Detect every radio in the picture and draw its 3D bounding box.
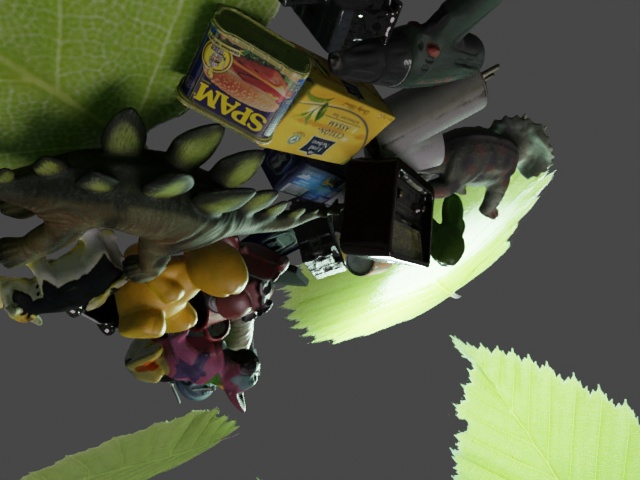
[{"bbox_3d":[0.104,-0.033,0.765,0.073,0.131,0.229,4,176,23],"label":"radio"}]

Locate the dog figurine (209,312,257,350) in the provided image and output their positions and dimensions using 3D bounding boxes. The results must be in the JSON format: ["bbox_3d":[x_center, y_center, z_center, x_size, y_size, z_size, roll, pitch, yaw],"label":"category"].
[{"bbox_3d":[-0.175,0.168,1.108,0.121,0.172,0.190,19,108,-18],"label":"dog figurine"}]

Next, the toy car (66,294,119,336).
[{"bbox_3d":[-0.309,0.084,0.772,0.073,0.056,0.201,-33,161,-11],"label":"toy car"}]

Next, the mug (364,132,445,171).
[{"bbox_3d":[0.121,-0.135,0.815,0.107,0.081,0.109,-14,165,-7],"label":"mug"}]

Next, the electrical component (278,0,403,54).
[{"bbox_3d":[0.008,-0.211,0.487,0.119,0.075,0.047,-24,156,-31],"label":"electrical component"}]

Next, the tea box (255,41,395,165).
[{"bbox_3d":[-0.001,-0.150,0.623,0.098,0.068,0.169,-41,157,30],"label":"tea box"}]

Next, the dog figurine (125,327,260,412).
[{"bbox_3d":[-0.222,0.237,0.992,0.191,0.219,0.108,-34,-157,7],"label":"dog figurine"}]

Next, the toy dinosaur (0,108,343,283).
[{"bbox_3d":[-0.155,-0.036,0.573,0.198,0.105,0.471,-30,161,34],"label":"toy dinosaur"}]

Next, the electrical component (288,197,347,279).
[{"bbox_3d":[-0.002,-0.003,0.882,0.058,0.115,0.134,-16,161,7],"label":"electrical component"}]

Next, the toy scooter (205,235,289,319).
[{"bbox_3d":[-0.109,0.055,0.808,0.075,0.135,0.183,-68,163,-48],"label":"toy scooter"}]

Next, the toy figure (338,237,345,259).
[{"bbox_3d":[0.060,-0.002,1.022,0.180,0.082,0.089,-41,157,20],"label":"toy figure"}]

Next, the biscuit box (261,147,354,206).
[{"bbox_3d":[-0.001,-0.093,0.760,0.059,0.063,0.202,-37,158,22],"label":"biscuit box"}]

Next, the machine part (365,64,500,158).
[{"bbox_3d":[0.137,-0.176,0.733,0.243,0.079,0.079,-29,159,-4],"label":"machine part"}]

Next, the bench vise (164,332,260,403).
[{"bbox_3d":[-0.264,0.300,1.246,0.241,0.128,0.223,-19,177,34],"label":"bench vise"}]

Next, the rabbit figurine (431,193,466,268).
[{"bbox_3d":[0.220,-0.011,1.053,0.159,0.170,0.121,-39,140,-16],"label":"rabbit figurine"}]

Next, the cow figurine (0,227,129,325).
[{"bbox_3d":[-0.315,0.056,0.641,0.167,0.098,0.068,-29,165,-3],"label":"cow figurine"}]

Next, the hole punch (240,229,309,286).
[{"bbox_3d":[-0.080,0.024,0.914,0.116,0.092,0.142,1,164,12],"label":"hole punch"}]

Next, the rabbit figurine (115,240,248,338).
[{"bbox_3d":[-0.173,0.042,0.713,0.173,0.162,0.121,-14,164,22],"label":"rabbit figurine"}]

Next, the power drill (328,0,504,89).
[{"bbox_3d":[0.139,-0.245,0.577,0.232,0.086,0.207,-10,148,-45],"label":"power drill"}]

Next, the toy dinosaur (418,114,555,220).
[{"bbox_3d":[0.260,-0.139,0.936,0.405,0.131,0.192,-5,134,-38],"label":"toy dinosaur"}]
